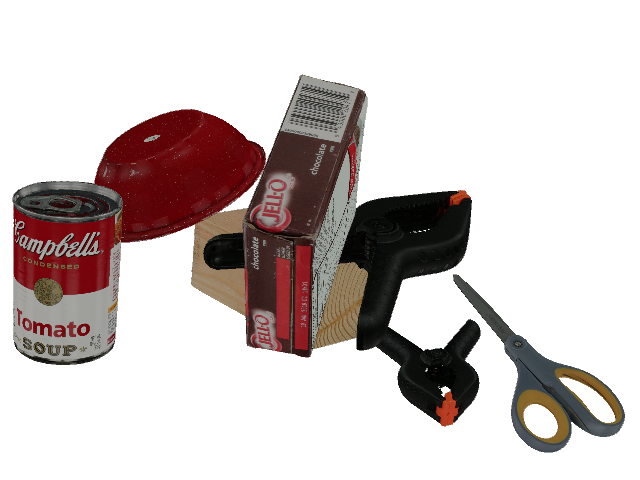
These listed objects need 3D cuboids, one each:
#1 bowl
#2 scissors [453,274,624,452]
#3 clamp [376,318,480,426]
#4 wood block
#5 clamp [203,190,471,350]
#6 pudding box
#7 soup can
[{"bbox_3d":[-0.131,-0.065,0.903,0.162,0.055,0.162,-17,28,10],"label":"bowl"},{"bbox_3d":[0.156,0.103,0.883,0.096,0.016,0.202,-33,52,-30],"label":"scissors"},{"bbox_3d":[0.123,0.124,1.071,0.120,0.039,0.171,-9,29,-9],"label":"clamp"},{"bbox_3d":[-0.046,0.037,1.174,0.090,0.090,0.206,-10,24,-40],"label":"wood block"},{"bbox_3d":[0.031,0.003,0.777,0.165,0.036,0.209,22,34,33],"label":"clamp"},{"bbox_3d":[-0.008,-0.012,0.535,0.039,0.113,0.090,13,-42,8],"label":"pudding box"},{"bbox_3d":[-0.164,0.020,0.688,0.068,0.102,0.068,6,21,-3],"label":"soup can"}]
